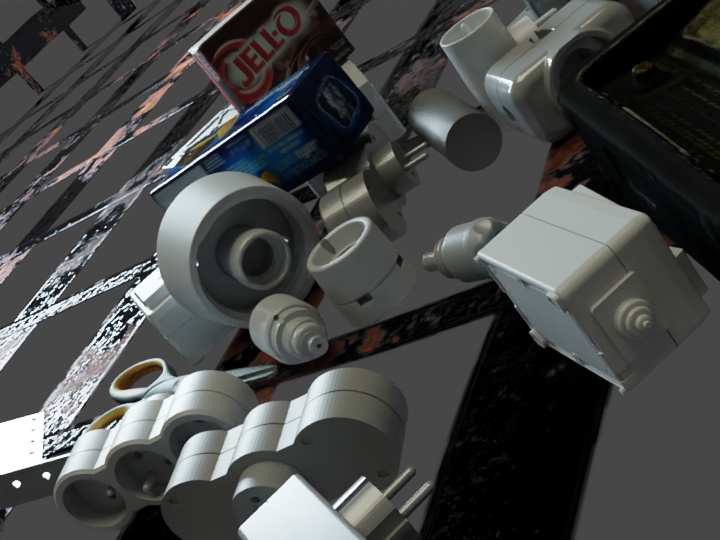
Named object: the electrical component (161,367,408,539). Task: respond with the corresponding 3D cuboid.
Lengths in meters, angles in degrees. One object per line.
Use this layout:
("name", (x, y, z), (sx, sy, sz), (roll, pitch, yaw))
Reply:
("electrical component", (-0.041, 0.106, 0.528), (0.138, 0.052, 0.073), (-28, 25, 26))

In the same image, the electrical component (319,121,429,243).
("electrical component", (0.018, -0.067, 0.764), (0.074, 0.052, 0.138), (-31, 24, 19))

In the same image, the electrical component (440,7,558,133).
("electrical component", (0.109, -0.149, 0.747), (0.079, 0.077, 0.044), (-36, 23, 7))

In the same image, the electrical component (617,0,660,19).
("electrical component", (0.208, -0.196, 0.712), (0.050, 0.055, 0.089), (-41, 23, -5))

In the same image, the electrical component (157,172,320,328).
("electrical component", (-0.079, -0.011, 0.742), (0.108, 0.108, 0.060), (-46, 29, -15))

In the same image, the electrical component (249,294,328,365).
("electrical component", (-0.040, 0.039, 0.669), (0.040, 0.040, 0.078), (-44, 23, -12))

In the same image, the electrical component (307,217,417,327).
("electrical component", (0.000, 0.000, 0.672), (0.055, 0.047, 0.055), (-32, 23, 16))

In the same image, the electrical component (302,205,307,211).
("electrical component", (-0.074, -0.023, 0.832), (0.081, 0.043, 0.043), (-42, 23, -6))

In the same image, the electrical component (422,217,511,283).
("electrical component", (0.060, -0.009, 0.616), (0.061, 0.035, 0.035), (-14, 33, 50))

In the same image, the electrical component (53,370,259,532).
("electrical component", (-0.121, 0.101, 0.661), (0.138, 0.052, 0.073), (-29, 24, 22))

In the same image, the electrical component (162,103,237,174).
("electrical component", (-0.128, -0.119, 1.079), (0.108, 0.056, 0.109), (-48, 24, -20))

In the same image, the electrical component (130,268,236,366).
("electrical component", (-0.133, 0.021, 0.817), (0.062, 0.061, 0.096), (-43, 23, -9))

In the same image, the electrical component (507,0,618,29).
("electrical component", (0.143, -0.193, 0.780), (0.047, 0.075, 0.083), (-46, 23, -16))

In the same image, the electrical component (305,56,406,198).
("electrical component", (-0.022, -0.126, 0.923), (0.089, 0.061, 0.150), (-37, 23, 5))

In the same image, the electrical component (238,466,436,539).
("electrical component", (0.001, 0.114, 0.457), (0.076, 0.047, 0.083), (-43, 23, -11))

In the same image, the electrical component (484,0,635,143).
("electrical component", (0.137, -0.130, 0.699), (0.095, 0.053, 0.059), (-40, 23, -1))

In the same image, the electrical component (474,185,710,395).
("electrical component", (0.108, 0.005, 0.479), (0.061, 0.061, 0.096), (-42, 23, -6))
